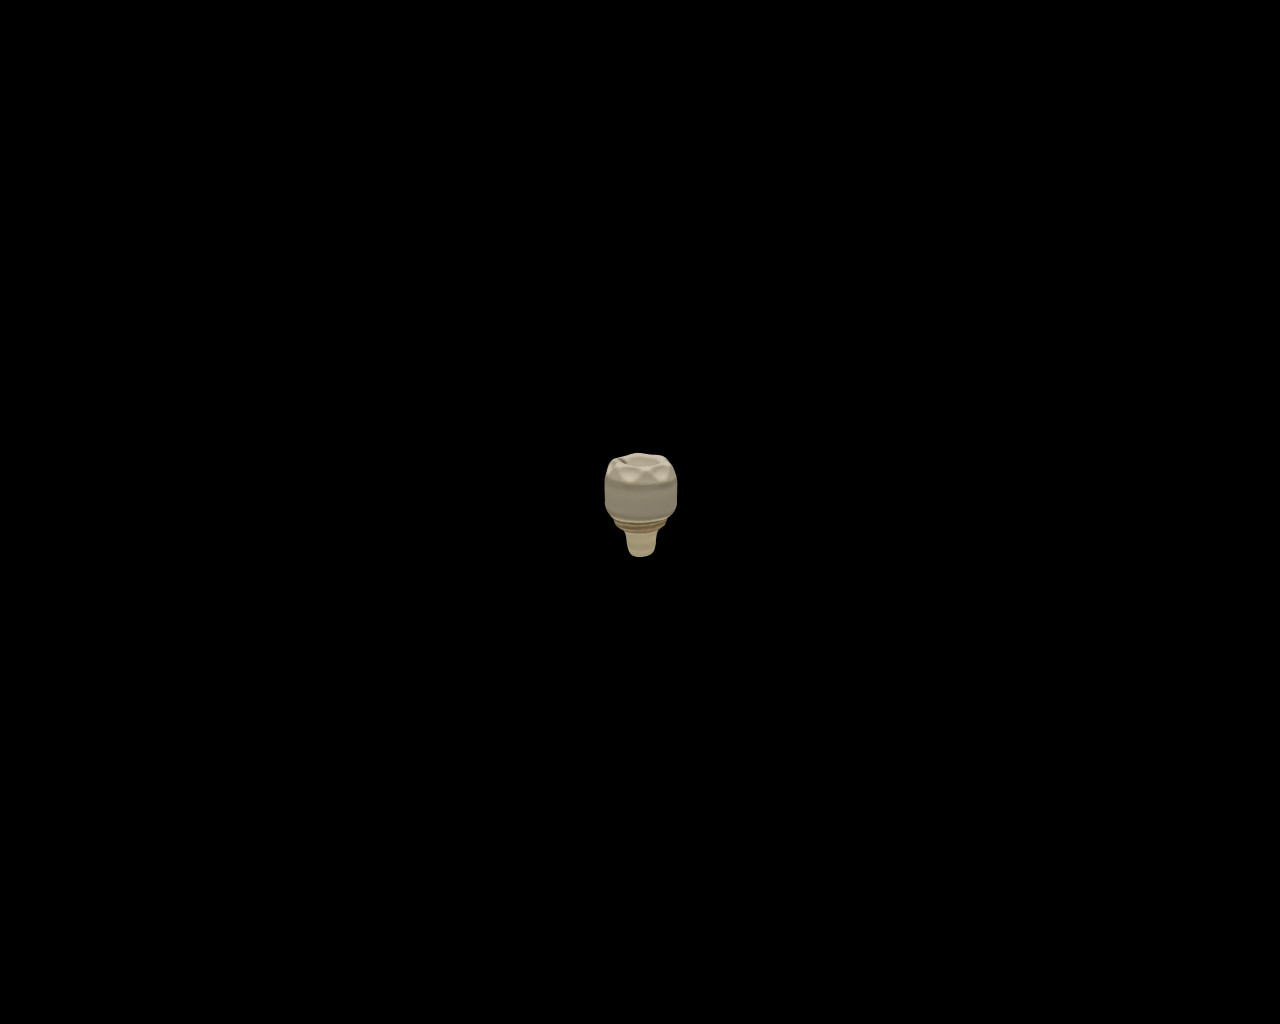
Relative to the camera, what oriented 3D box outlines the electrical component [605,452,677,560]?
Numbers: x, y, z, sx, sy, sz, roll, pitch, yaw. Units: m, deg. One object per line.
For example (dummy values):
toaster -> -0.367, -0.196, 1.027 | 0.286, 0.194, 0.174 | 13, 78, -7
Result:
electrical component -> 0.001, -0.003, 0.650 | 0.043, 0.062, 0.043 | 0, 18, 0
